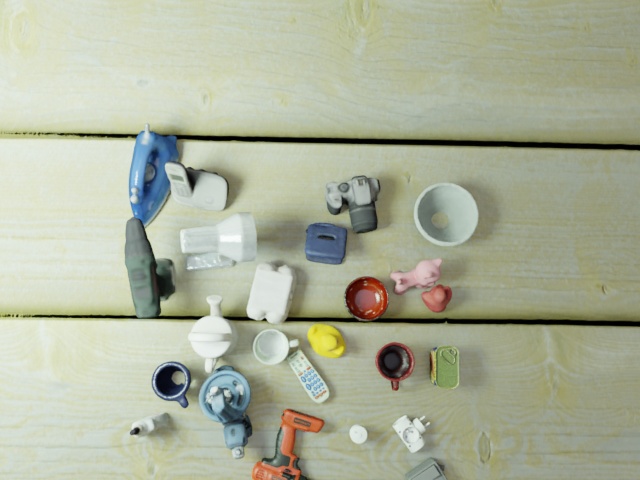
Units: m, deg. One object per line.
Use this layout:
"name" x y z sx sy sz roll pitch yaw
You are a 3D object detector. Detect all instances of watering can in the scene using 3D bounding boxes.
"watering can" -0.256 0.222 1.353 0.101 0.194 0.173 -18 80 -4

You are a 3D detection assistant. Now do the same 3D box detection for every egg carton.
"egg carton" -0.119 0.132 1.437 0.107 0.069 0.150 12 79 1

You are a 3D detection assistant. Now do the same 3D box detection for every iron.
"iron" -0.441 -0.163 1.446 0.118 0.141 0.258 8 79 0

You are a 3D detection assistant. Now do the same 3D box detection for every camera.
"camera" 0.091 -0.088 1.468 0.143 0.101 0.137 -9 80 -3

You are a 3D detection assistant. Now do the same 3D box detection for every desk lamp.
"desk lamp" -0.246 0.010 1.383 0.203 0.213 0.118 -7 80 -3

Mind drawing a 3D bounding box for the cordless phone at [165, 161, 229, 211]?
"cordless phone" -0.307 -0.141 1.424 0.147 0.185 0.094 9 79 0

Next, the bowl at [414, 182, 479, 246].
"bowl" 0.320 -0.060 1.482 0.167 0.075 0.167 0 79 -1

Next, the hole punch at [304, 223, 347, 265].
"hole punch" 0.013 0.005 1.453 0.108 0.091 0.101 6 79 0

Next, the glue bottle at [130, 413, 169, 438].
"glue bottle" -0.405 0.432 1.320 0.078 0.173 0.037 -21 80 -5

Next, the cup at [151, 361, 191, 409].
"cup" -0.342 0.348 1.378 0.092 0.095 0.117 -32 82 -7

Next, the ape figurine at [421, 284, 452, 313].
"ape figurine" 0.296 0.143 1.435 0.078 0.092 0.076 6 79 0

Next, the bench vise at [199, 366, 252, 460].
"bench vise" -0.200 0.391 1.310 0.121 0.220 0.207 -32 82 -7

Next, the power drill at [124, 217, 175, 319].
"power drill" -0.410 0.075 1.369 0.075 0.208 0.229 -10 80 -3

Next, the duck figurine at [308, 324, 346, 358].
"duck figurine" 0.017 0.249 1.411 0.104 0.086 0.077 36 81 5

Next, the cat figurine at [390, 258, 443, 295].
"cat figurine" 0.246 0.090 1.430 0.128 0.118 0.067 -16 80 -4
